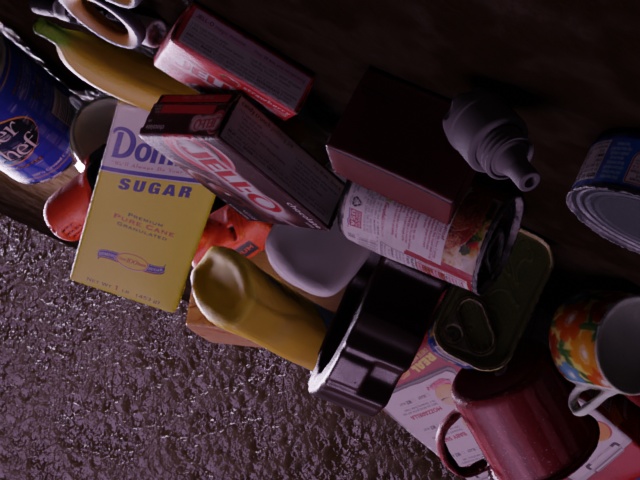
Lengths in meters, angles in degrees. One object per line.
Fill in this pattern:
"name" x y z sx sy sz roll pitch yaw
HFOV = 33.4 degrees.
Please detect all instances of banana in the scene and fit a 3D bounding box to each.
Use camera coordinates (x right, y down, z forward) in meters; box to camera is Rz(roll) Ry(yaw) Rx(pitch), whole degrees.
"banana" -0.102 -0.102 0.743 0.198 0.037 0.069 21 -173 1

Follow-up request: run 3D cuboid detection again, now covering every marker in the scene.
"marker" -0.152 -0.150 0.714 0.121 0.020 0.020 21 169 32

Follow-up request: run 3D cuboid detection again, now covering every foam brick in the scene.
"foam brick" 0.050 -0.052 0.597 0.078 0.053 0.051 26 170 13

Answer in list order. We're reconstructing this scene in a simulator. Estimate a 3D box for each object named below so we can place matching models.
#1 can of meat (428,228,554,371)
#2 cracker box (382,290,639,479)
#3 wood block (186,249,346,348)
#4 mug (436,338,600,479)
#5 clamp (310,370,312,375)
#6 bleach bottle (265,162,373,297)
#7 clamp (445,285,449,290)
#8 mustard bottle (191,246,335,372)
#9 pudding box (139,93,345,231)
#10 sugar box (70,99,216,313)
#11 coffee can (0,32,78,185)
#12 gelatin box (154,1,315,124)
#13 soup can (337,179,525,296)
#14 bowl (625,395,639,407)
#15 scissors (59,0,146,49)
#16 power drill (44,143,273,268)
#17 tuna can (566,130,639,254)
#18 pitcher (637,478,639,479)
"can of meat" 0.119 0.044 0.768 0.057 0.102 0.084 26 172 3
"cracker box" 0.162 0.135 0.914 0.213 0.072 0.164 39 133 -10
"wood block" -0.016 0.061 1.056 0.206 0.091 0.090 4 164 14
"mug" 0.141 0.134 0.804 0.081 0.117 0.093 59 -177 -17
"clamp" 0.033 0.138 1.070 0.120 0.039 0.171 -6 156 33
"bleach bottle" -0.006 0.001 0.866 0.068 0.102 0.251 39 170 -2
"clamp" 0.152 0.074 1.007 0.164 0.036 0.210 19 170 7
"mustard bottle" -0.021 0.075 0.927 0.191 0.058 0.096 33 -174 -40
"pudding box" -0.049 -0.051 0.697 0.113 0.039 0.090 36 163 -37
"sugar box" -0.131 -0.031 0.839 0.093 0.176 0.048 18 -145 -7
"coffee can" -0.290 -0.124 0.967 0.103 0.103 0.140 22 169 27
"gelatin box" -0.055 -0.105 0.662 0.089 0.030 0.073 29 170 -14
"soup can" 0.071 -0.014 0.689 0.102 0.068 0.068 23 170 23
"bowl" 0.308 0.119 0.791 0.162 0.055 0.162 26 170 5
"scissors" -0.183 -0.172 0.664 0.202 0.016 0.096 23 157 25
"power drill" -0.118 -0.038 0.937 0.185 0.057 0.187 -30 144 30
"tuna can" 0.166 -0.018 0.518 0.086 0.033 0.086 26 170 5
"pitcher" 0.239 0.201 1.065 0.243 0.149 0.144 16 -177 24
